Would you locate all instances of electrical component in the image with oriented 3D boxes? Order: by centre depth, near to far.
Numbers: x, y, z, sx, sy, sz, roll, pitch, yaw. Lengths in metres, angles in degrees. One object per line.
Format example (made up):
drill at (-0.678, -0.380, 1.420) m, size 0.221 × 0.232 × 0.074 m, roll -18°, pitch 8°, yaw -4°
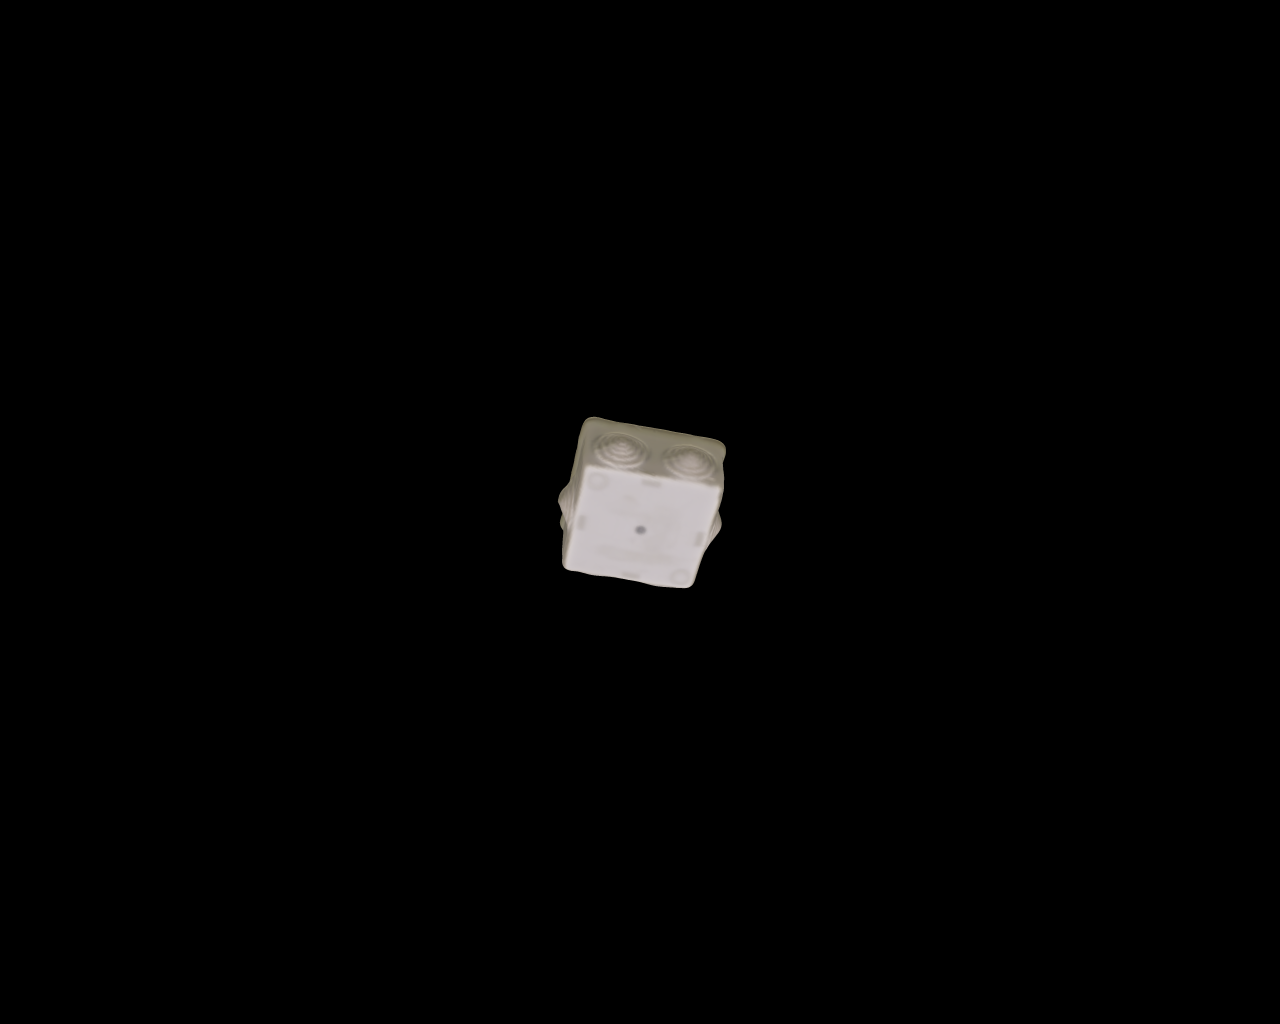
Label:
electrical component at (0.001, -0.003, 0.650) m, size 0.100 × 0.099 × 0.048 m, roll 10°, pitch 36°, yaw -8°
